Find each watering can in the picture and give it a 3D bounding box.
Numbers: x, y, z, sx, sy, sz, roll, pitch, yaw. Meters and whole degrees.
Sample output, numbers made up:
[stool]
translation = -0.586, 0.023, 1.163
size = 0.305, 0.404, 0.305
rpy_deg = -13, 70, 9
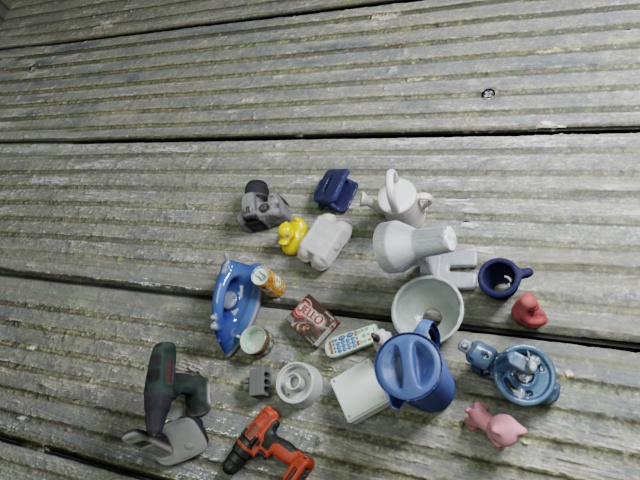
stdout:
[watering can]
translation = 0.184, -0.098, 1.405
size = 0.172, 0.195, 0.101
rpy_deg = -24, 59, 11

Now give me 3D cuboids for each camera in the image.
[camera]
translation = -0.166, -0.108, 1.613
size = 0.143, 0.101, 0.137
rpy_deg = -14, 62, 17

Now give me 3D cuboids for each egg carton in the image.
[egg carton]
translation = 0.014, 0.005, 1.502
size = 0.107, 0.070, 0.150
rpy_deg = 28, 79, 31

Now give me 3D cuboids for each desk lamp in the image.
[desk lamp]
translation = 0.243, 0.031, 1.308
size = 0.202, 0.214, 0.118
rpy_deg = -2, 66, 22

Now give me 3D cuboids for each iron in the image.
[iron]
translation = -0.238, 0.165, 1.490
size = 0.118, 0.142, 0.258
rpy_deg = 1, 67, 24

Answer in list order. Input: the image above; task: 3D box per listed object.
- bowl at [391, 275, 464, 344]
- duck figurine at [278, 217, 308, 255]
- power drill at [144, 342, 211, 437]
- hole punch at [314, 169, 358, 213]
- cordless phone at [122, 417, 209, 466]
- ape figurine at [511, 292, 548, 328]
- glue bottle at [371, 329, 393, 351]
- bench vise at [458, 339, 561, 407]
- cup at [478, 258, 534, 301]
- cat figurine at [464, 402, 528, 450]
[bowl]
translation = 0.253, 0.170, 1.320
size = 0.167, 0.075, 0.167
rpy_deg = -9, 63, 19
[duck figurine]
translation = -0.081, -0.020, 1.544
size = 0.077, 0.086, 0.104
rpy_deg = 12, 72, 27
[power drill]
translation = -0.352, 0.373, 1.400
size = 0.075, 0.209, 0.229
rpy_deg = -19, 60, 14
[hole punch]
translation = 0.034, -0.138, 1.548
size = 0.100, 0.091, 0.109
rpy_deg = 17, 74, 29
[cordless phone]
translation = -0.369, 0.475, 1.373
size = 0.147, 0.185, 0.094
rpy_deg = -27, 59, 9
[ape figurine]
translation = 0.451, 0.147, 1.237
size = 0.076, 0.092, 0.078
rpy_deg = 0, 67, 23
[glue bottle]
translation = 0.142, 0.233, 1.278
size = 0.037, 0.174, 0.078
rpy_deg = -20, 60, 13
[bench vise]
translation = 0.368, 0.259, 1.143
size = 0.206, 0.220, 0.121
rpy_deg = 5, 68, 25
[cup]
translation = 0.416, 0.094, 1.275
size = 0.117, 0.095, 0.091
rpy_deg = -15, 61, 16
[cat figurine]
translation = 0.350, 0.375, 1.157
size = 0.127, 0.118, 0.067
rpy_deg = 27, 79, 31
